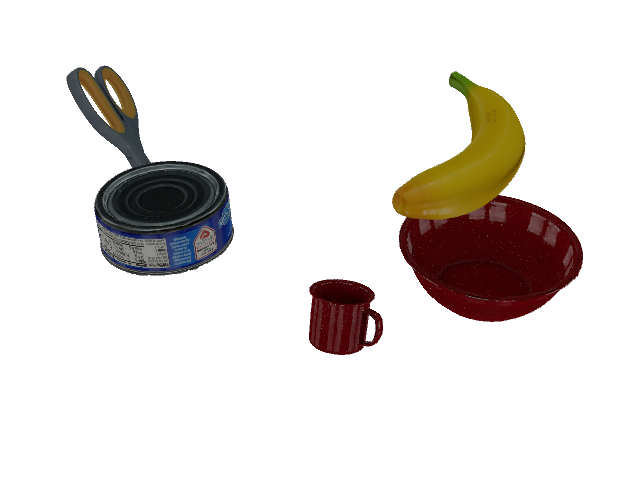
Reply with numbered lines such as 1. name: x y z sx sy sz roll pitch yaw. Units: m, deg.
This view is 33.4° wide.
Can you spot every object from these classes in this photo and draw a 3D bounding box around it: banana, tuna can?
1. banana: 0.102 -0.058 0.727 0.070 0.037 0.197 14 33 11
2. tuna can: -0.099 -0.016 0.675 0.086 0.034 0.086 -2 34 1

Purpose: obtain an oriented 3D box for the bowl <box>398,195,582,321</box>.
1. bowl: 0.148 0.023 0.953 0.162 0.055 0.162 1 36 -1

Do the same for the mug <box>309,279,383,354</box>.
1. mug: 0.037 0.113 1.506 0.117 0.081 0.093 17 23 29

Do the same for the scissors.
1. scissors: -0.163 -0.080 0.983 0.016 0.201 0.096 -26 27 19
